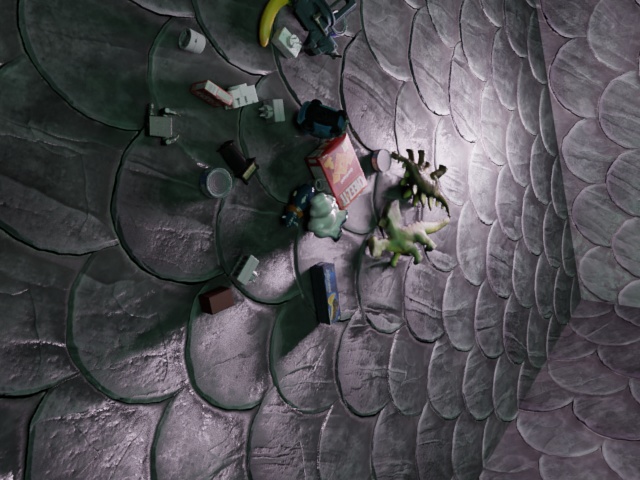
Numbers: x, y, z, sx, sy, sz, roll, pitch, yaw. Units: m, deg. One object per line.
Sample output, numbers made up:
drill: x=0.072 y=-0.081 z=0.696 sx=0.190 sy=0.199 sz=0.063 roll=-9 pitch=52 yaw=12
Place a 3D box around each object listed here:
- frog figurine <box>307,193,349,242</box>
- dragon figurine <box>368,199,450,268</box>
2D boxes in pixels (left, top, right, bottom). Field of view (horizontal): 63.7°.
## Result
frog figurine: x=0.005 y=-0.083 z=1.650 sx=0.157 sy=0.138 sz=0.124 roll=39 pitch=-6 yaw=-39
dragon figurine: x=0.331 y=-0.047 z=1.980 sx=0.416 sy=0.240 sz=0.122 roll=-42 pitch=22 yaw=-27
